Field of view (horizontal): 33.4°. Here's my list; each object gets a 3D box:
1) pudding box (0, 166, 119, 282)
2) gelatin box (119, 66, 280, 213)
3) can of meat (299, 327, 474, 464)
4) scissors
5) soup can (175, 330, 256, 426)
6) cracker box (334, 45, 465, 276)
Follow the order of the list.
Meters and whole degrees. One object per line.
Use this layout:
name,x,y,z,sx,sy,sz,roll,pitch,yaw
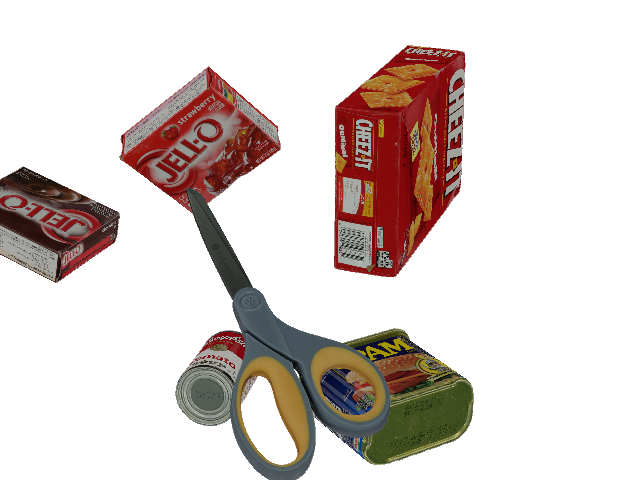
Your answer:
pudding box,-0.251,-0.016,0.953,0.113,0.039,0.089,23,31,16
gelatin box,-0.084,-0.068,0.748,0.089,0.030,0.073,-34,-52,22
can of meat,0.049,0.114,0.778,0.101,0.057,0.084,-12,27,-31
scissors,-0.020,0.042,0.611,0.096,0.202,0.016,-5,-37,-9
soup can,-0.106,0.143,1.118,0.068,0.068,0.102,0,15,11
cracker box,0.082,-0.083,1.043,0.072,0.164,0.213,10,28,21
